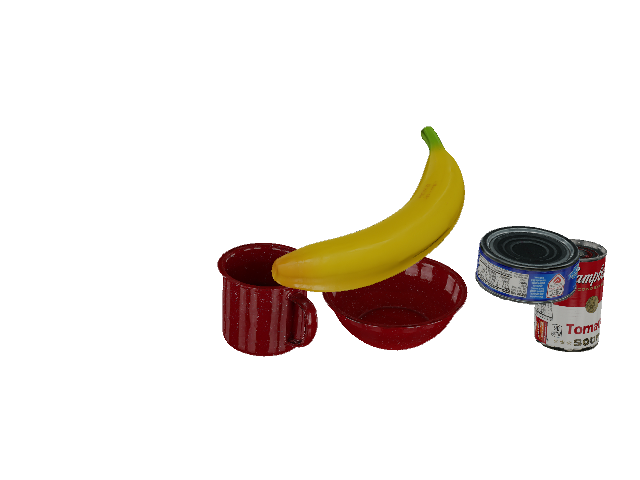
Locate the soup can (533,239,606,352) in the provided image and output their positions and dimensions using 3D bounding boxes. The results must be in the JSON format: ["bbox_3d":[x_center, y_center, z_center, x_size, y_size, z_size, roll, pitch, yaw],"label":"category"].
[{"bbox_3d":[0.258,0.057,1.107,0.068,0.102,0.068,0,17,0],"label":"soup can"}]

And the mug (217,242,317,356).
[{"bbox_3d":[-0.046,0.063,1.033,0.117,0.081,0.093,26,34,37],"label":"mug"}]

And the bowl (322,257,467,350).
[{"bbox_3d":[0.083,0.075,1.200,0.162,0.055,0.162,-1,29,0],"label":"bowl"}]

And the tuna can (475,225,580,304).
[{"bbox_3d":[0.176,0.019,0.906,0.086,0.034,0.086,2,26,-1],"label":"tuna can"}]

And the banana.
[{"bbox_3d":[0.049,-0.010,0.750,0.070,0.037,0.197,32,48,20],"label":"banana"}]
